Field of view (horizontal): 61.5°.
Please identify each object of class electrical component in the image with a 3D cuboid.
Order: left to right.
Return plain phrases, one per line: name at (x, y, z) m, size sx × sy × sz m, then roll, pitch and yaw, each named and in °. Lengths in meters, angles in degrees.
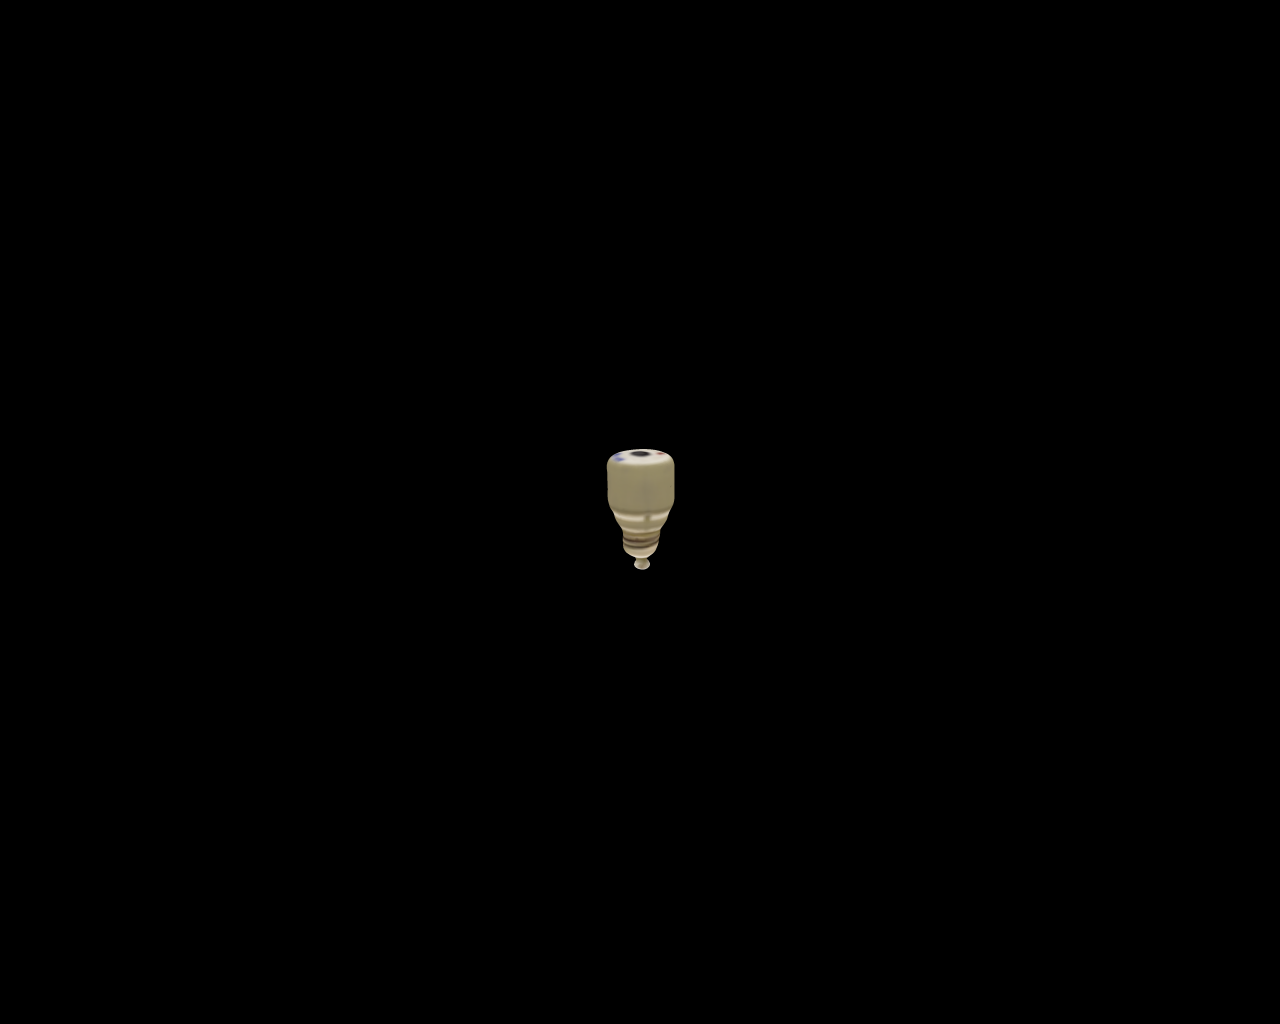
electrical component at (0.001, -0.003, 0.650) m, size 0.040 × 0.078 × 0.040 m, roll 0°, pitch 17°, yaw 0°
